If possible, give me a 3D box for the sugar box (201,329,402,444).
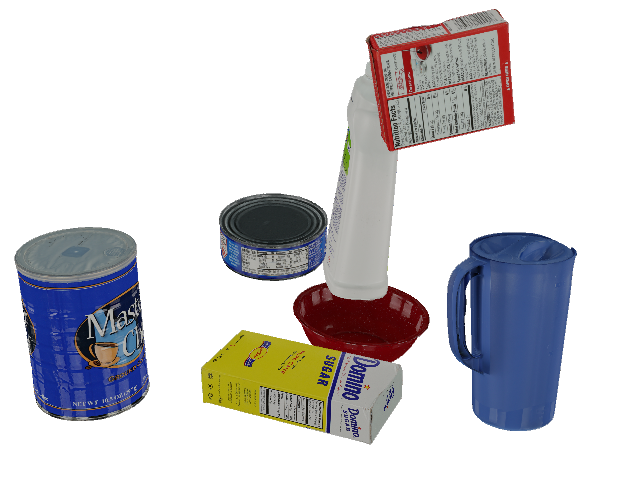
[{"bbox_3d":[-0.017,0.138,1.031,0.176,0.048,0.093,8,24,21],"label":"sugar box"}]

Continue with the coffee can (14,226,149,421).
[{"bbox_3d":[-0.207,0.072,0.938,0.103,0.140,0.103,-1,23,0],"label":"coffee can"}]

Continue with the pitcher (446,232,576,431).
[{"bbox_3d":[0.245,0.119,1.376,0.149,0.243,0.144,5,18,16],"label":"pitcher"}]

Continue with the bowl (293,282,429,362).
[{"bbox_3d":[0.047,0.106,1.267,0.162,0.055,0.162,4,24,-2],"label":"bowl"}]

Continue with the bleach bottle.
[{"bbox_3d":[0.050,-0.069,1.120,0.068,0.251,0.102,2,29,-9],"label":"bleach bottle"}]

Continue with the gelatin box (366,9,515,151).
[{"bbox_3d":[0.079,-0.105,0.697,0.089,0.073,0.030,-12,33,-1],"label":"gelatin box"}]

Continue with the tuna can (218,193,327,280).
[{"bbox_3d":[-0.037,-0.003,0.845,0.086,0.034,0.086,1,30,-1],"label":"tuna can"}]
